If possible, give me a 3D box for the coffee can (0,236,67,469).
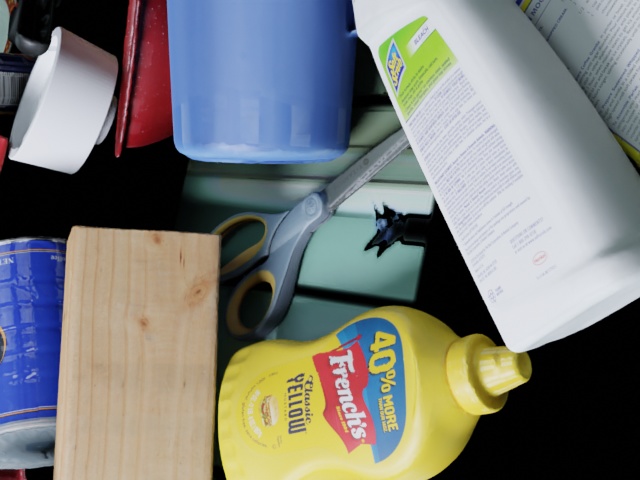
[{"bbox_3d":[-0.205,0.082,0.764,0.103,0.102,0.140,-28,61,33],"label":"coffee can"}]

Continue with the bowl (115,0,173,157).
[{"bbox_3d":[-0.107,-0.134,0.742,0.162,0.055,0.162,-174,90,-77],"label":"bowl"}]

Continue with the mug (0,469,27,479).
[{"bbox_3d":[-0.285,0.181,0.821,0.093,0.081,0.117,-5,75,41],"label":"mug"}]

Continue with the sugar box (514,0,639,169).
[{"bbox_3d":[0.138,-0.119,0.547,0.176,0.048,0.093,50,119,37],"label":"sugar box"}]

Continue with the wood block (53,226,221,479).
[{"bbox_3d":[-0.116,0.101,0.658,0.091,0.090,0.206,156,117,-73],"label":"wood block"}]

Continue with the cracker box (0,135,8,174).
[{"bbox_3d":[-0.321,0.011,0.869,0.164,0.072,0.214,11,85,67],"label":"cracker box"}]

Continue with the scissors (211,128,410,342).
[{"bbox_3d":[-0.004,0.001,0.669,0.202,0.016,0.096,-23,66,36],"label":"scissors"}]

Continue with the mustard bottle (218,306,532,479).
[{"bbox_3d":[0.029,0.088,0.586,0.192,0.058,0.096,-20,60,36],"label":"mustard bottle"}]

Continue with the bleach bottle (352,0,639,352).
[{"bbox_3d":[0.080,-0.076,0.532,0.103,0.067,0.251,-46,64,53],"label":"bleach bottle"}]

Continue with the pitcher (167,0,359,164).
[{"bbox_3d":[-0.023,-0.169,0.635,0.149,0.144,0.243,16,106,62],"label":"pitcher"}]

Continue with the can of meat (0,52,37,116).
[{"bbox_3d":[-0.286,-0.130,0.892,0.102,0.083,0.057,4,97,28],"label":"can of meat"}]

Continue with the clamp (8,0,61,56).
[{"bbox_3d":[-0.221,-0.196,0.842,0.210,0.036,0.164,-23,51,63],"label":"clamp"}]
